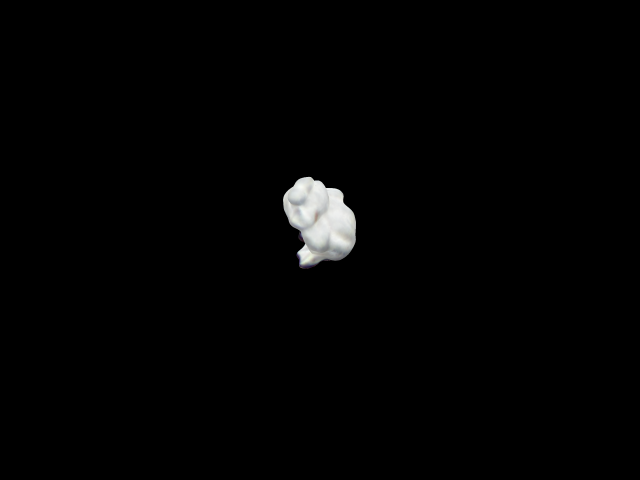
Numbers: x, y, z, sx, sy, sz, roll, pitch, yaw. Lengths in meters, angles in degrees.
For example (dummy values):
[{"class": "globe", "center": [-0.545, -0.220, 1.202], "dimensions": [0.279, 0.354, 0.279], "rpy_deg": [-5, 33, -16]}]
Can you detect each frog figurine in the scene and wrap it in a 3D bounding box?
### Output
[{"class": "frog figurine", "center": [0.003, -0.043, 0.850], "dimensions": [0.123, 0.155, 0.140], "rpy_deg": [14, 45, 15]}]
